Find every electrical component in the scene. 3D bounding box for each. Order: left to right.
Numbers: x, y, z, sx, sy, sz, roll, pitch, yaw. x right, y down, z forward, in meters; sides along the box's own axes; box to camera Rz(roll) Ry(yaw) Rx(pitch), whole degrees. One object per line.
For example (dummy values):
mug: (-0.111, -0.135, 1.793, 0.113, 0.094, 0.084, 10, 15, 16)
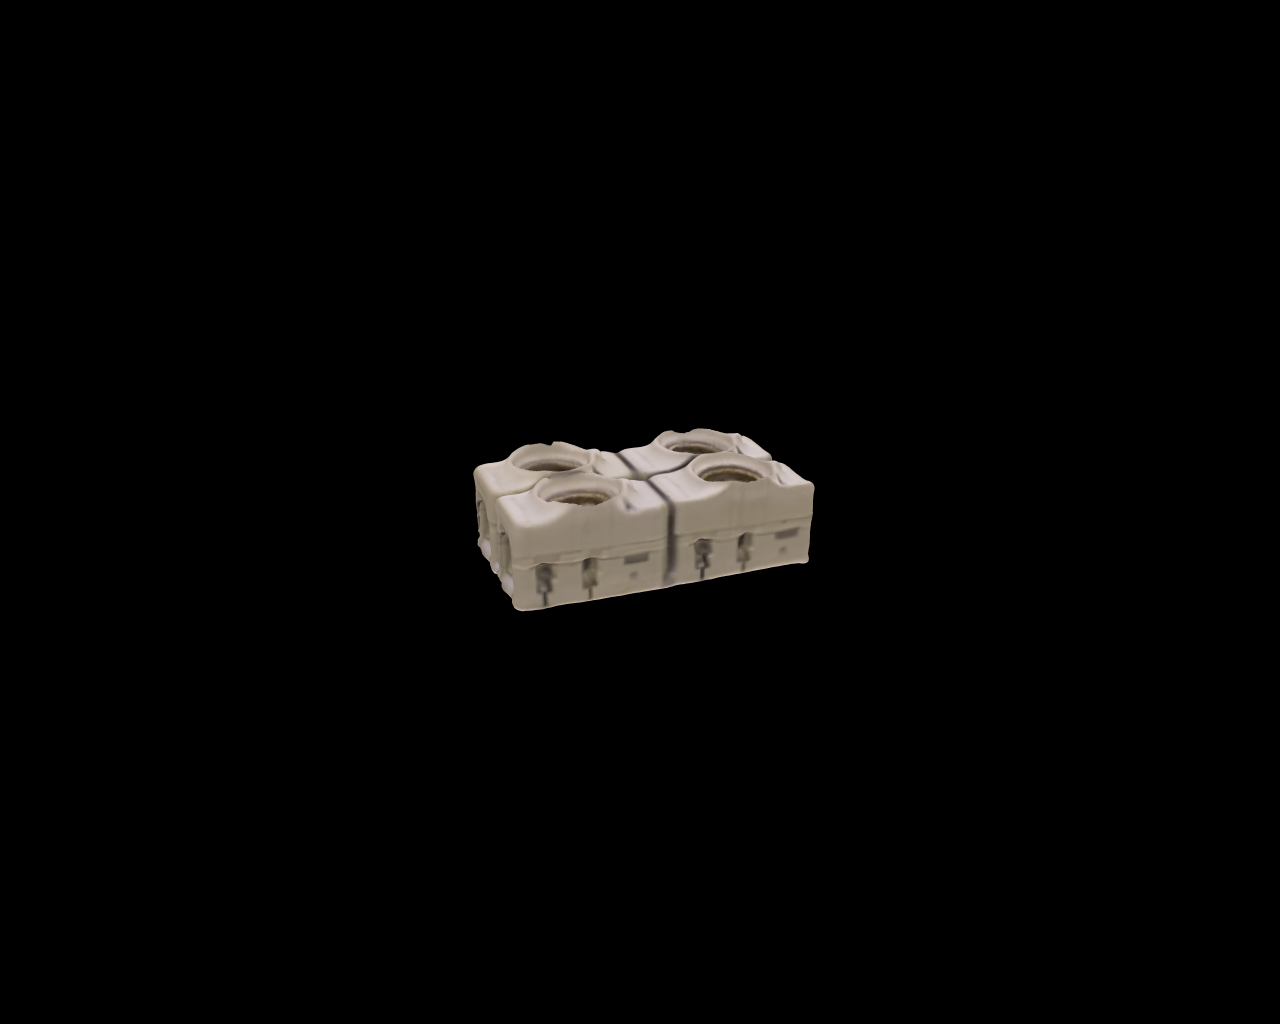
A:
electrical component: (0.001, -0.003, 0.650, 0.186, 0.060, 0.105, -8, 24, -18)
